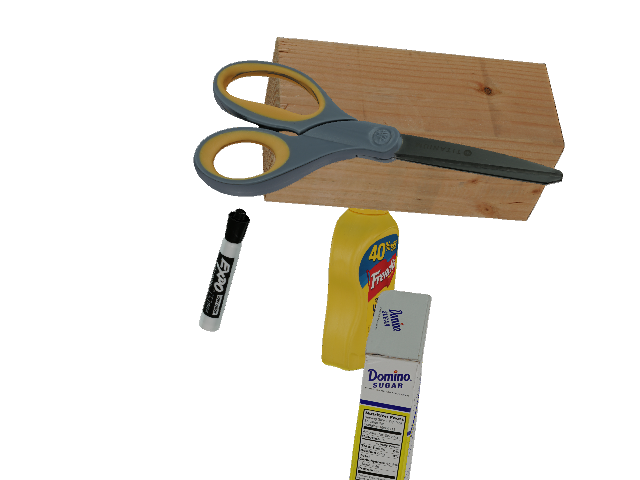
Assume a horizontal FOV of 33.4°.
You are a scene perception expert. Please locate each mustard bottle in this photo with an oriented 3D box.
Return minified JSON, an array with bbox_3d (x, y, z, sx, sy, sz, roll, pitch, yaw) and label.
[{"bbox_3d":[0.044,0.030,1.087,0.058,0.192,0.096,13,17,32],"label":"mustard bottle"}]

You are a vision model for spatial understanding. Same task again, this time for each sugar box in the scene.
[{"bbox_3d":[0.050,0.134,0.804,0.048,0.176,0.093,6,28,8],"label":"sugar box"}]

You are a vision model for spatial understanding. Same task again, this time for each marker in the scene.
[{"bbox_3d":[-0.084,0.026,0.934,0.020,0.121,0.020,14,28,-8],"label":"marker"}]

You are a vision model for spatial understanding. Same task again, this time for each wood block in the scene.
[{"bbox_3d":[0.064,-0.082,0.800,0.206,0.091,0.090,4,-37,-9],"label":"wood block"}]

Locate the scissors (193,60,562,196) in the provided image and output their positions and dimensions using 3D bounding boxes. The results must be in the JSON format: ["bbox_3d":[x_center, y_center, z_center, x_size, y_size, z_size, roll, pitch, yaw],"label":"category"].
[{"bbox_3d":[0.017,-0.041,0.573,0.202,0.096,0.016,27,-24,22],"label":"scissors"}]
